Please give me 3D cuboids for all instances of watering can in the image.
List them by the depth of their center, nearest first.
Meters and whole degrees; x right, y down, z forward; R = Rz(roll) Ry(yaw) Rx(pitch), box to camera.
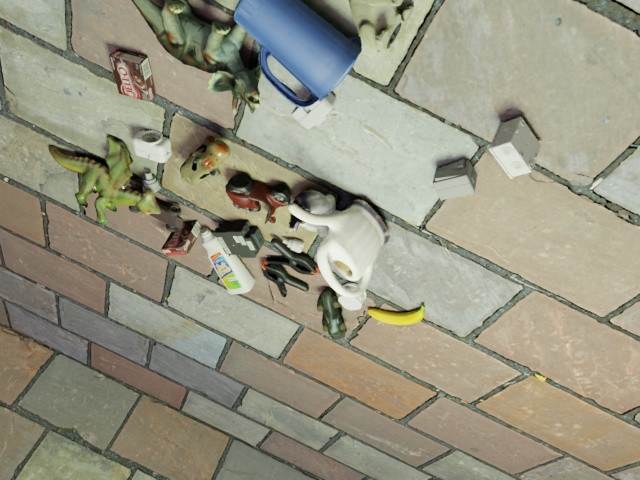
[{"bbox_3d":[0.060,-0.015,1.281,0.104,0.228,0.341,7,138,44],"label":"watering can"}]

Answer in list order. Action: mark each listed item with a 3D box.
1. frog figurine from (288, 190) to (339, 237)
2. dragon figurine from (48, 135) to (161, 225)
[{"bbox_3d":[0.004,-0.069,1.364,0.159,0.125,0.134,3,139,-32],"label":"frog figurine"},{"bbox_3d":[-0.633,-0.205,1.522,0.411,0.124,0.239,46,115,3],"label":"dragon figurine"}]
